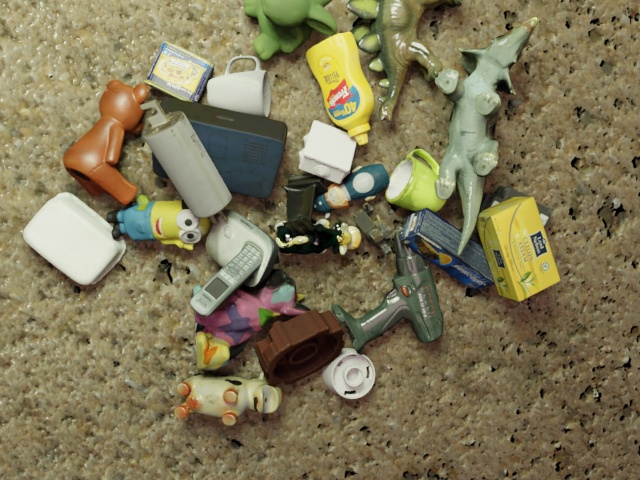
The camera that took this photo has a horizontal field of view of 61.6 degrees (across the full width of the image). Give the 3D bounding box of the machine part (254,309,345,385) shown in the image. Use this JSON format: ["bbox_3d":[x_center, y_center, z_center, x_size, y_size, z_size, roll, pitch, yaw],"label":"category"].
[{"bbox_3d":[-0.036,0.201,1.009,0.179,0.179,0.056,-33,56,1],"label":"machine part"}]

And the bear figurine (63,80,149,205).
[{"bbox_3d":[-0.365,-0.181,0.962,0.120,0.131,0.196,12,64,27],"label":"bear figurine"}]

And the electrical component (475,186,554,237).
[{"bbox_3d":[0.370,-0.040,1.052,0.134,0.058,0.115,26,94,-7],"label":"electrical component"}]

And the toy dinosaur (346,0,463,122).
[{"bbox_3d":[0.156,-0.444,0.956,0.199,0.105,0.471,14,92,-3],"label":"toy dinosaur"}]

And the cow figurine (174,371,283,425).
[{"bbox_3d":[-0.167,0.300,1.041,0.195,0.127,0.085,3,98,10],"label":"cow figurine"}]

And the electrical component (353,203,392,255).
[{"bbox_3d":[0.103,-0.025,1.018,0.045,0.102,0.078,-40,124,6],"label":"electrical component"}]

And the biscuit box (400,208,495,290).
[{"bbox_3d":[0.250,0.021,1.024,0.202,0.059,0.063,32,62,-18],"label":"biscuit box"}]

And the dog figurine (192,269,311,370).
[{"bbox_3d":[-0.129,0.149,1.018,0.219,0.108,0.191,-3,107,-11],"label":"dog figurine"}]

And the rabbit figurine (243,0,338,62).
[{"bbox_3d":[-0.050,-0.377,0.914,0.159,0.170,0.121,-4,100,-3],"label":"rabbit figurine"}]

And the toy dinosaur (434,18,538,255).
[{"bbox_3d":[0.281,-0.190,0.975,0.131,0.192,0.404,16,112,26],"label":"toy dinosaur"}]

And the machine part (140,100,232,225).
[{"bbox_3d":[-0.219,-0.123,0.898,0.079,0.079,0.242,-25,122,0],"label":"machine part"}]

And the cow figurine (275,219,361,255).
[{"bbox_3d":[-0.001,-0.005,1.010,0.167,0.098,0.068,-2,92,-4],"label":"cow figurine"}]

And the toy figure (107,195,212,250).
[{"bbox_3d":[-0.292,-0.039,0.991,0.180,0.089,0.082,0,141,5],"label":"toy figure"}]

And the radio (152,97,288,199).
[{"bbox_3d":[-0.181,-0.161,0.962,0.230,0.073,0.131,12,127,-5],"label":"radio"}]

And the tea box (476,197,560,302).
[{"bbox_3d":[0.361,0.015,0.989,0.098,0.068,0.169,-25,99,-12],"label":"tea box"}]

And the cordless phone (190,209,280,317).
[{"bbox_3d":[-0.175,0.046,0.956,0.147,0.088,0.184,34,65,27],"label":"cordless phone"}]

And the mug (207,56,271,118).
[{"bbox_3d":[-0.148,-0.274,0.969,0.107,0.081,0.109,0,102,4],"label":"mug"}]

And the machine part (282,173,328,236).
[{"bbox_3d":[-0.031,-0.072,0.983,0.084,0.139,0.039,0,143,12],"label":"machine part"}]

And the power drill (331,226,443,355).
[{"bbox_3d":[0.128,0.114,1.052,0.207,0.086,0.232,-28,98,-7],"label":"power drill"}]

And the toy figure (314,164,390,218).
[{"bbox_3d":[0.055,-0.095,1.023,0.154,0.057,0.064,-25,61,1],"label":"toy figure"}]
